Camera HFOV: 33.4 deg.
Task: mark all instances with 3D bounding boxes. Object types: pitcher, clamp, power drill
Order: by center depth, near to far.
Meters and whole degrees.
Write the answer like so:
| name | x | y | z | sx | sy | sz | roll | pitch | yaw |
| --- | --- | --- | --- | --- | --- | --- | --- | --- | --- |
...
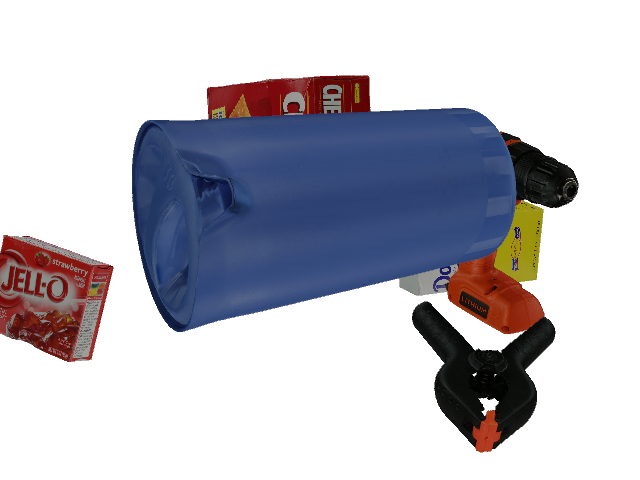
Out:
| name | x | y | z | sx | sy | sz | roll | pitch | yaw |
| --- | --- | --- | --- | --- | --- | --- | --- | --- | --- |
| pitcher | -0.001 | -0.023 | 0.720 | 0.242 | 0.145 | 0.149 | -9 | 36 | -24 |
| clamp | 0.141 | 0.104 | 0.853 | 0.120 | 0.039 | 0.171 | -2 | 32 | -1 |
| power drill | 0.175 | -0.010 | 1.016 | 0.057 | 0.188 | 0.185 | -16 | 26 | -25 |

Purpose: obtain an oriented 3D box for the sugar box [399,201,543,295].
| name | x | y | z | sx | sy | sz | roll | pitch | yaw |
| --- | --- | --- | --- | --- | --- | --- | --- | --- | --- |
| sugar box | 0.179 | 0.008 | 1.258 | 0.175 | 0.093 | 0.048 | -7 | 18 | -30 |

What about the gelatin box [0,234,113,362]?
| name | x | y | z | sx | sy | sz | roll | pitch | yaw |
| --- | --- | --- | --- | --- | --- | --- | --- | --- | --- |
| gelatin box | -0.203 | 0.042 | 0.789 | 0.089 | 0.073 | 0.030 | 17 | 6 | 25 |

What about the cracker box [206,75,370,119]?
| name | x | y | z | sx | sy | sz | roll | pitch | yaw |
| --- | --- | --- | --- | --- | --- | --- | --- | --- | --- |
| cracker box | -0.035 | -0.075 | 1.049 | 0.072 | 0.164 | 0.214 | -6 | 8 | -31 |
